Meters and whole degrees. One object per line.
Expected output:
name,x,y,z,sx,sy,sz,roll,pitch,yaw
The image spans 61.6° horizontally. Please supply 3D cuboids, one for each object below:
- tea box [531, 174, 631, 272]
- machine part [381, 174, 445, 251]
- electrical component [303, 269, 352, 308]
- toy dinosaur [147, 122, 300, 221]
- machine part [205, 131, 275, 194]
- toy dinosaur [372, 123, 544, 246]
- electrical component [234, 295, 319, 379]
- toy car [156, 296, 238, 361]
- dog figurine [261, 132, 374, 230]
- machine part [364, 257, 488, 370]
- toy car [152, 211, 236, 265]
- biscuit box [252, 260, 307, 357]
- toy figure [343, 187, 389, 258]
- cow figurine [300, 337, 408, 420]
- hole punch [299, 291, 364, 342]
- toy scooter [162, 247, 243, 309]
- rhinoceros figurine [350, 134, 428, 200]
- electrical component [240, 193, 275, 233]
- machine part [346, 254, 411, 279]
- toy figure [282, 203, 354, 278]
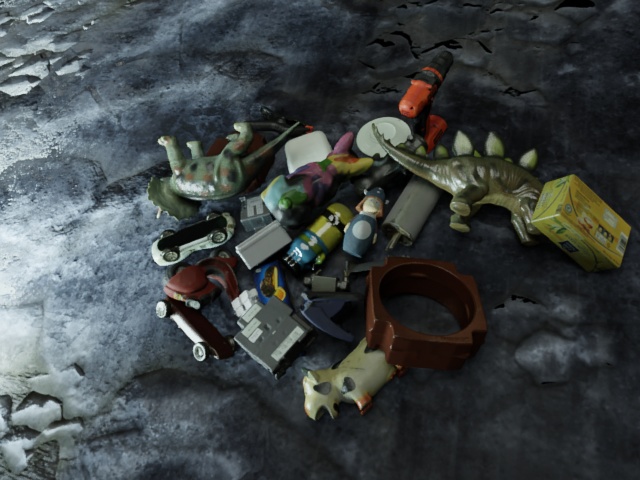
tea box,0.478,-0.028,0.981,0.169,0.068,0.098,37,66,-14
machine part,0.201,-0.074,1.133,0.079,0.079,0.243,22,66,26
electrical component,0.016,0.098,1.094,0.102,0.045,0.078,-2,86,17
toy dinosaur,-0.234,-0.149,1.212,0.405,0.131,0.192,-7,88,20
machine part,-0.203,-0.194,1.327,0.179,0.056,0.179,-7,56,11
toy dinosaur,0.314,-0.117,1.074,0.472,0.105,0.198,18,65,2
electrical component,-0.088,0.171,0.991,0.134,0.058,0.115,36,70,29
toy car,-0.250,0.179,1.086,0.202,0.089,0.053,39,112,29
dog figurine,0.001,-0.127,1.118,0.219,0.191,0.108,-38,86,14
machine part,0.182,0.128,0.961,0.201,0.087,0.201,6,41,-4
toy car,-0.288,-0.004,1.229,0.202,0.056,0.074,-21,49,-1
biscuit box,-0.082,0.142,1.079,0.063,0.059,0.203,-20,56,0
toy figure,0.097,-0.040,1.100,0.058,0.064,0.154,4,69,65
cow figurine,0.052,0.246,0.964,0.195,0.085,0.127,-40,60,-12
hole punch,0.018,0.138,1.003,0.116,0.142,0.092,5,90,-1
toy scooter,-0.228,0.092,1.123,0.184,0.075,0.135,-26,65,-43
rhinoceros figurine,0.149,-0.160,1.171,0.190,0.112,0.073,-38,98,-4
electrical component,-0.142,-0.050,1.224,0.075,0.047,0.119,-11,55,9
machine part,0.122,0.051,1.082,0.139,0.084,0.039,-9,83,19
toy figure,0.000,-0.001,1.129,0.180,0.089,0.082,-42,96,-18
